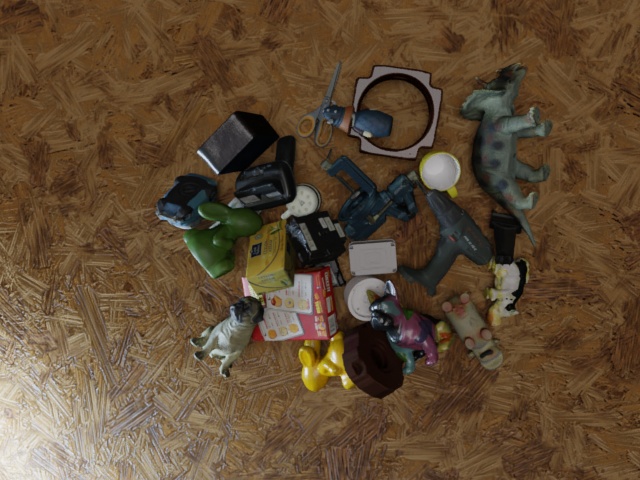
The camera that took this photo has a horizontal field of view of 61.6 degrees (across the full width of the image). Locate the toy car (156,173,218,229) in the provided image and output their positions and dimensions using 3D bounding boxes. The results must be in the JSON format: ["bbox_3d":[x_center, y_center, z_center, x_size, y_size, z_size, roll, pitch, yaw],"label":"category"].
[{"bbox_3d":[-0.315,-0.080,1.296,0.109,0.162,0.102,16,139,16],"label":"toy car"}]

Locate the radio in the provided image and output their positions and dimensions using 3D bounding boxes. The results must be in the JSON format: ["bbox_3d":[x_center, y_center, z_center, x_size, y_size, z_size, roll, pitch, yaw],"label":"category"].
[{"bbox_3d":[-0.179,-0.217,1.211,0.131,0.229,0.073,-41,91,13],"label":"radio"}]

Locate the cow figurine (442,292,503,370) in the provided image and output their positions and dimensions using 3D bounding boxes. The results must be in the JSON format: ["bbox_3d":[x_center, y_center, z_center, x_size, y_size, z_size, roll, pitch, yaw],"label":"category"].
[{"bbox_3d":[0.365,0.221,1.280,0.085,0.127,0.195,-33,79,8],"label":"cow figurine"}]

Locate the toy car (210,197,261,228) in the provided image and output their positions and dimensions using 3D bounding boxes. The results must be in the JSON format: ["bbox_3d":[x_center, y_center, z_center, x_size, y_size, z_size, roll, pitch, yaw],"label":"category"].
[{"bbox_3d":[-0.220,-0.033,1.323,0.073,0.056,0.201,41,99,-1],"label":"toy car"}]

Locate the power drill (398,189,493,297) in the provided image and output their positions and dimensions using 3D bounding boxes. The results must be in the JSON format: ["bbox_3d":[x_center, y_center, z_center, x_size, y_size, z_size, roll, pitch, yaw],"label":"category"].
[{"bbox_3d":[0.276,0.016,1.254,0.232,0.086,0.207,35,99,-21],"label":"power drill"}]

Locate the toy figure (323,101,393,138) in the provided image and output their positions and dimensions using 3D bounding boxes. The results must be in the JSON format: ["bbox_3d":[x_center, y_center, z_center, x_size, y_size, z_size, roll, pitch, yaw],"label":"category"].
[{"bbox_3d":[0.082,-0.261,1.180,0.155,0.064,0.057,13,136,8],"label":"toy figure"}]

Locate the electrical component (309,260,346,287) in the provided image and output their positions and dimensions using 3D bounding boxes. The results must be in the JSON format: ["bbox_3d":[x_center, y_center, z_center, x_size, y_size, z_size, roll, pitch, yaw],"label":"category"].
[{"bbox_3d":[0.010,0.069,1.319,0.075,0.048,0.119,-25,94,7],"label":"electrical component"}]

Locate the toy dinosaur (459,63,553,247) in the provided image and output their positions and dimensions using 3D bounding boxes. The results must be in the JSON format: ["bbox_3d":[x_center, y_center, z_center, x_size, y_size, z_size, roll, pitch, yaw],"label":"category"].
[{"bbox_3d":[0.408,-0.189,1.211,0.192,0.131,0.404,14,111,43],"label":"toy dinosaur"}]

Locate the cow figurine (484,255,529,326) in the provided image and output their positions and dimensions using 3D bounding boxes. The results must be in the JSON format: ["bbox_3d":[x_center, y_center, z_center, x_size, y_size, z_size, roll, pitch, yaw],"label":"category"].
[{"bbox_3d":[0.445,0.123,1.279,0.098,0.068,0.167,2,98,-1],"label":"cow figurine"}]

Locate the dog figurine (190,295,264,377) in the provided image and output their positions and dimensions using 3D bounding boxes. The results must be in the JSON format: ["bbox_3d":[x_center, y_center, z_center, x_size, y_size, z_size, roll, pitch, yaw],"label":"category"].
[{"bbox_3d":[-0.208,0.210,1.305,0.121,0.172,0.190,37,89,-25],"label":"dog figurine"}]

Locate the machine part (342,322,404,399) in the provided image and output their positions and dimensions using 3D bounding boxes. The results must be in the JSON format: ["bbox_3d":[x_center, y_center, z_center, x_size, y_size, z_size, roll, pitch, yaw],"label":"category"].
[{"bbox_3d":[0.128,0.280,1.267,0.056,0.179,0.179,-37,93,34],"label":"machine part"}]

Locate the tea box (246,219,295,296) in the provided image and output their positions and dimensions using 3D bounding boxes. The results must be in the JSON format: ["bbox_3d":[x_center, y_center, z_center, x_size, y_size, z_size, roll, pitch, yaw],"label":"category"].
[{"bbox_3d":[-0.113,0.039,1.260,0.098,0.170,0.068,-16,132,11],"label":"tea box"}]

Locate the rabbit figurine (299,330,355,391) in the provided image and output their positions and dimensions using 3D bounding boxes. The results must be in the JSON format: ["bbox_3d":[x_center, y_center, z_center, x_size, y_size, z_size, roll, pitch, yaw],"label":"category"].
[{"bbox_3d":[0.016,0.307,1.319,0.162,0.122,0.173,46,118,-7],"label":"rabbit figurine"}]

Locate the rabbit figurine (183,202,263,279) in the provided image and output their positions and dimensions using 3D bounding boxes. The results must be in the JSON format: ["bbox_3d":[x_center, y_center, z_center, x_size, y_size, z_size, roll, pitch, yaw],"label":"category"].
[{"bbox_3d":[-0.218,-0.020,1.247,0.170,0.121,0.159,-38,92,1],"label":"rabbit figurine"}]

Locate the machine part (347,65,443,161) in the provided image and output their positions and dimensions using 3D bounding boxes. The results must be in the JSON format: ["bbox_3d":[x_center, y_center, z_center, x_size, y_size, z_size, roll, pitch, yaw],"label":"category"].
[{"bbox_3d":[0.172,-0.290,1.240,0.202,0.087,0.200,9,98,3],"label":"machine part"}]

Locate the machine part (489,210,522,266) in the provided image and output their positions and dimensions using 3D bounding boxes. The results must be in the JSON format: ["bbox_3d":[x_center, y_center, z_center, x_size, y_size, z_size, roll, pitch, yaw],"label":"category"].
[{"bbox_3d":[0.430,-0.005,1.248,0.084,0.039,0.139,17,61,-2],"label":"machine part"}]

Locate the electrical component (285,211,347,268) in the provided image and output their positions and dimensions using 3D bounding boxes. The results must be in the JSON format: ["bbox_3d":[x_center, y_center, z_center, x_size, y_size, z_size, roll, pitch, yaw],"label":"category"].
[{"bbox_3d":[-0.003,-0.004,1.259,0.058,0.134,0.115,-40,67,48],"label":"electrical component"}]

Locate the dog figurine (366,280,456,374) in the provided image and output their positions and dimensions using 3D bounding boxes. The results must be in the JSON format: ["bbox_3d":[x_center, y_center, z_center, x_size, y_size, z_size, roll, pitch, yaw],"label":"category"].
[{"bbox_3d":[0.203,0.187,1.256,0.108,0.191,0.219,-30,92,45],"label":"dog figurine"}]

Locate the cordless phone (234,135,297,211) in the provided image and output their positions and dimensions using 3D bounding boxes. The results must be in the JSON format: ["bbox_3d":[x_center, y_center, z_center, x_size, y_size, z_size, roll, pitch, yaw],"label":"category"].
[{"bbox_3d":[-0.124,-0.166,1.269,0.147,0.088,0.184,-11,56,26],"label":"cordless phone"}]

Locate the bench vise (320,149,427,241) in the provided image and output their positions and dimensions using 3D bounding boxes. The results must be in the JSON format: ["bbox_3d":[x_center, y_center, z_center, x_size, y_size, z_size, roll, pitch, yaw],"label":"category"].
[{"bbox_3d":[0.108,-0.115,1.241,0.240,0.129,0.223,42,118,-18],"label":"bench vise"}]
